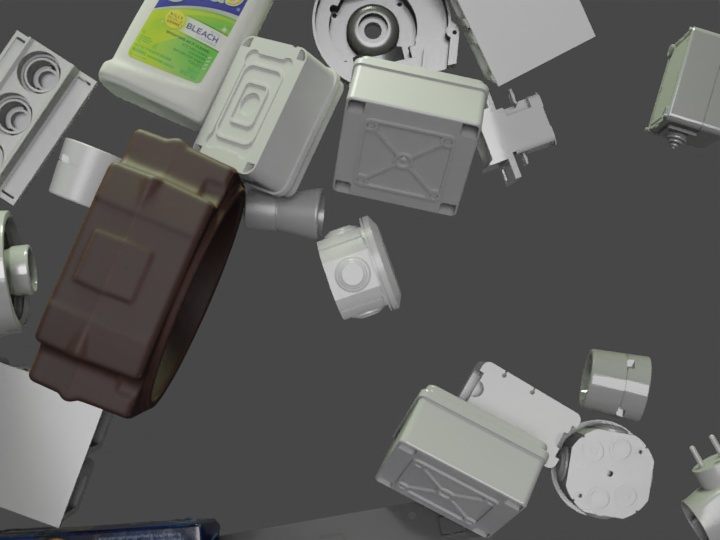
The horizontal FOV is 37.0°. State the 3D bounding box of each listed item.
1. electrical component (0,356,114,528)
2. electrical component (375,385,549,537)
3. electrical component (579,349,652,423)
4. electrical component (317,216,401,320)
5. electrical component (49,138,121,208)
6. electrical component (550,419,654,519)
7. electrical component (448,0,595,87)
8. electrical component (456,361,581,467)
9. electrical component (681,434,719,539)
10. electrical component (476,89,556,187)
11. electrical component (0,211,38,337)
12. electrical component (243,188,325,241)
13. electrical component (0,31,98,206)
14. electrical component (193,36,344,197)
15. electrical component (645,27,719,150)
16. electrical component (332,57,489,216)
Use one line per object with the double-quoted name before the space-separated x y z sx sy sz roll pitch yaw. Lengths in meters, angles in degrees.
"electrical component" -0.306 0.123 0.876 0.186 0.060 0.105 20 86 1
"electrical component" 0.078 0.153 0.848 0.109 0.108 0.056 27 61 3
"electrical component" 0.210 0.094 0.886 0.047 0.055 0.055 12 86 4
"electrical component" 0.000 0.000 0.879 0.051 0.080 0.080 -19 86 3
"electrical component" -0.227 -0.078 0.895 0.055 0.055 0.047 21 89 1
"electrical component" 0.199 0.164 0.882 0.080 0.051 0.080 0 86 -1
"electrical component" 0.116 -0.240 0.883 0.089 0.061 0.150 -27 103 4
"electrical component" 0.126 0.117 0.882 0.089 0.055 0.050 31 86 1
"electrical component" 0.301 0.175 0.886 0.077 0.043 0.079 -29 87 -2
"electrical component" 0.127 -0.116 0.906 0.064 0.042 0.081 -20 87 -4
"electrical component" -0.294 0.003 0.864 0.060 0.108 0.108 -7 86 -7
"electrical component" -0.065 -0.049 0.901 0.065 0.044 0.044 5 86 5
"electrical component" -0.281 -0.123 0.892 0.079 0.063 0.121 33 86 2
"electrical component" -0.073 -0.123 0.873 0.078 0.057 0.113 22 85 37
"electrical component" 0.284 -0.144 0.899 0.061 0.061 0.096 17 86 1
"electrical component" 0.039 -0.106 0.868 0.109 0.108 0.056 12 50 0
